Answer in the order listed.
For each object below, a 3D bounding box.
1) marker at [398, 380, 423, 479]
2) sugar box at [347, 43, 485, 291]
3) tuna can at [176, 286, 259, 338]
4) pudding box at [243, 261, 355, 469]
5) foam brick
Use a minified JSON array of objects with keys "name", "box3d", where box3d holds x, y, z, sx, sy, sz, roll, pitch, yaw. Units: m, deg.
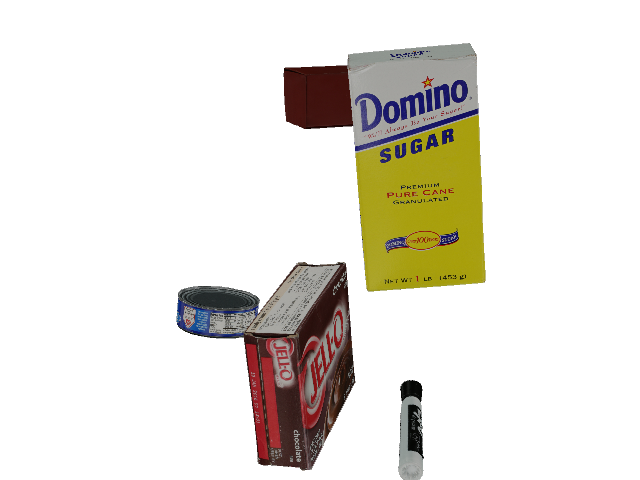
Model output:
[{"name":"marker","box3d":[0.074,0.151,0.866,0.020,0.020,0.121,0,26,5]},{"name":"sugar box","box3d":[0.072,-0.052,0.791,0.093,0.176,0.048,-5,23,3]},{"name":"tuna can","box3d":[-0.108,0.075,1.116,0.086,0.034,0.086,6,12,-1]},{"name":"pudding box","box3d":[-0.010,0.074,0.665,0.039,0.090,0.113,2,22,14]},{"name":"foam brick","box3d":[0.011,-0.134,0.993,0.078,0.051,0.053,-6,18,-23]}]
